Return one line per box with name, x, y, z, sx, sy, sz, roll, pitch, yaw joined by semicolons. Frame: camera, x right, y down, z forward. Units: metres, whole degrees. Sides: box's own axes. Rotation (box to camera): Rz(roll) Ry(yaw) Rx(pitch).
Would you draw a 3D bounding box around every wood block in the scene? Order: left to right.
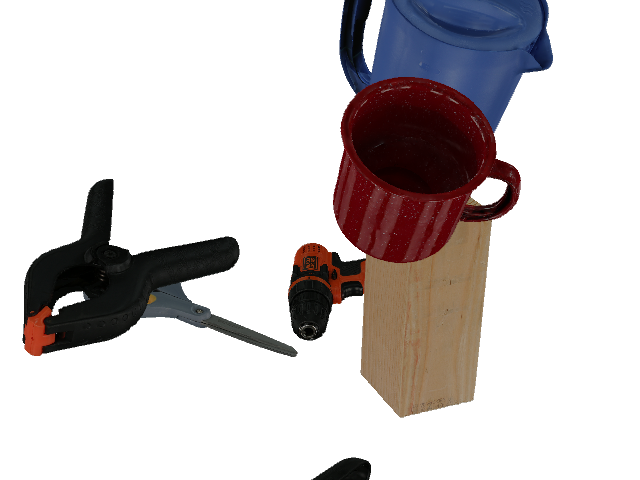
wood block;0.101;0.057;1.052;0.090;0.206;0.091;-9;27;-22

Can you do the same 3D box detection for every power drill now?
power drill;0.056;0.055;1.240;0.187;0.057;0.184;-1;28;2

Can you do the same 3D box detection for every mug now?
mug;0.065;-0.038;0.659;0.117;0.093;0.081;9;-34;-3

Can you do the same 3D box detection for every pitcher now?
pitcher;0.092;-0.130;0.942;0.145;0.149;0.243;-1;-39;-13

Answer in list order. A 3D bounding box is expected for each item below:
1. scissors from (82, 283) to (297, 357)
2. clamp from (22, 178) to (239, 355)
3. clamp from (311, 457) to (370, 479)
scissors;-0.109;0.056;0.948;0.202;0.016;0.096;12;29;7
clamp;-0.147;0.014;0.716;0.120;0.039;0.171;26;34;23
clamp;-0.051;0.194;0.635;0.210;0.036;0.164;-4;28;1
